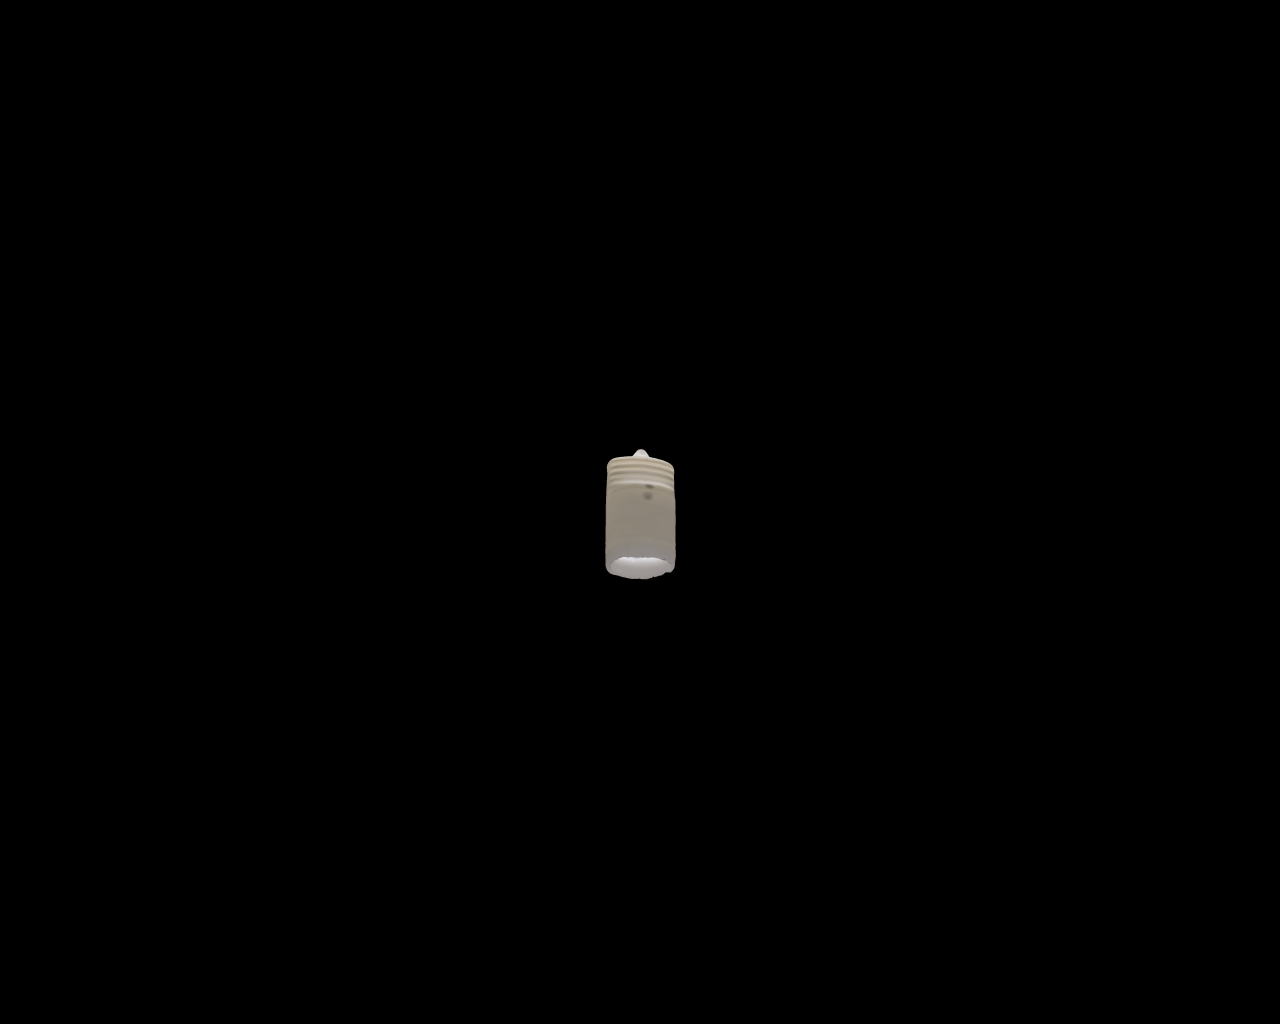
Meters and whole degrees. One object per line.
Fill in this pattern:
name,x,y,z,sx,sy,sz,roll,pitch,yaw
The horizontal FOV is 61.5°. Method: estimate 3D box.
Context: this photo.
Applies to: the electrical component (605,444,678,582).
electrical component,0.001,-0.003,0.650,0.043,0.081,0.043,0,-22,0
